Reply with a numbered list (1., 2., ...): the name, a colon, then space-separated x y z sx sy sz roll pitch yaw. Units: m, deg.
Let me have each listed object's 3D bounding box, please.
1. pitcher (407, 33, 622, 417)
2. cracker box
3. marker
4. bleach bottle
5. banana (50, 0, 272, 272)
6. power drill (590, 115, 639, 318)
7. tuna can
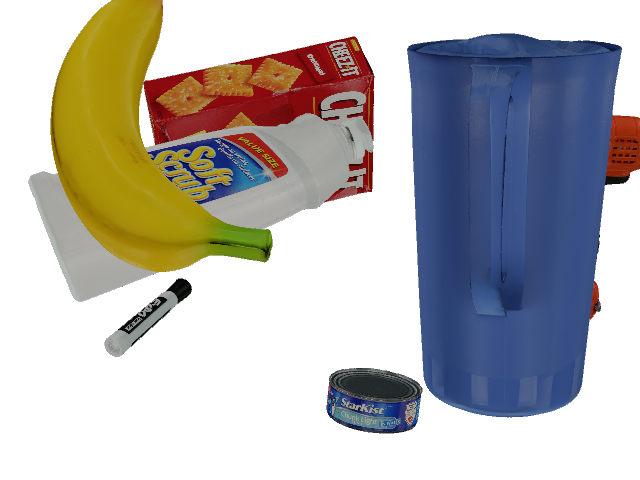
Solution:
1. pitcher: 0.120 -0.010 0.695 0.149 0.243 0.145 -9 17 -28
2. cracker box: -0.056 -0.100 1.063 0.213 0.072 0.164 -13 -40 -9
3. marker: -0.152 0.067 0.960 0.020 0.020 0.121 0 24 28
4. bleach bottle: -0.082 -0.043 0.803 0.250 0.103 0.068 -22 -36 -13
5. banana: -0.082 -0.048 0.458 0.069 0.037 0.198 -8 45 -20
6. power drill: 0.179 -0.023 0.916 0.184 0.188 0.057 3 27 4
7. tuna can: 0.048 0.146 0.973 0.086 0.034 0.086 6 11 -1
